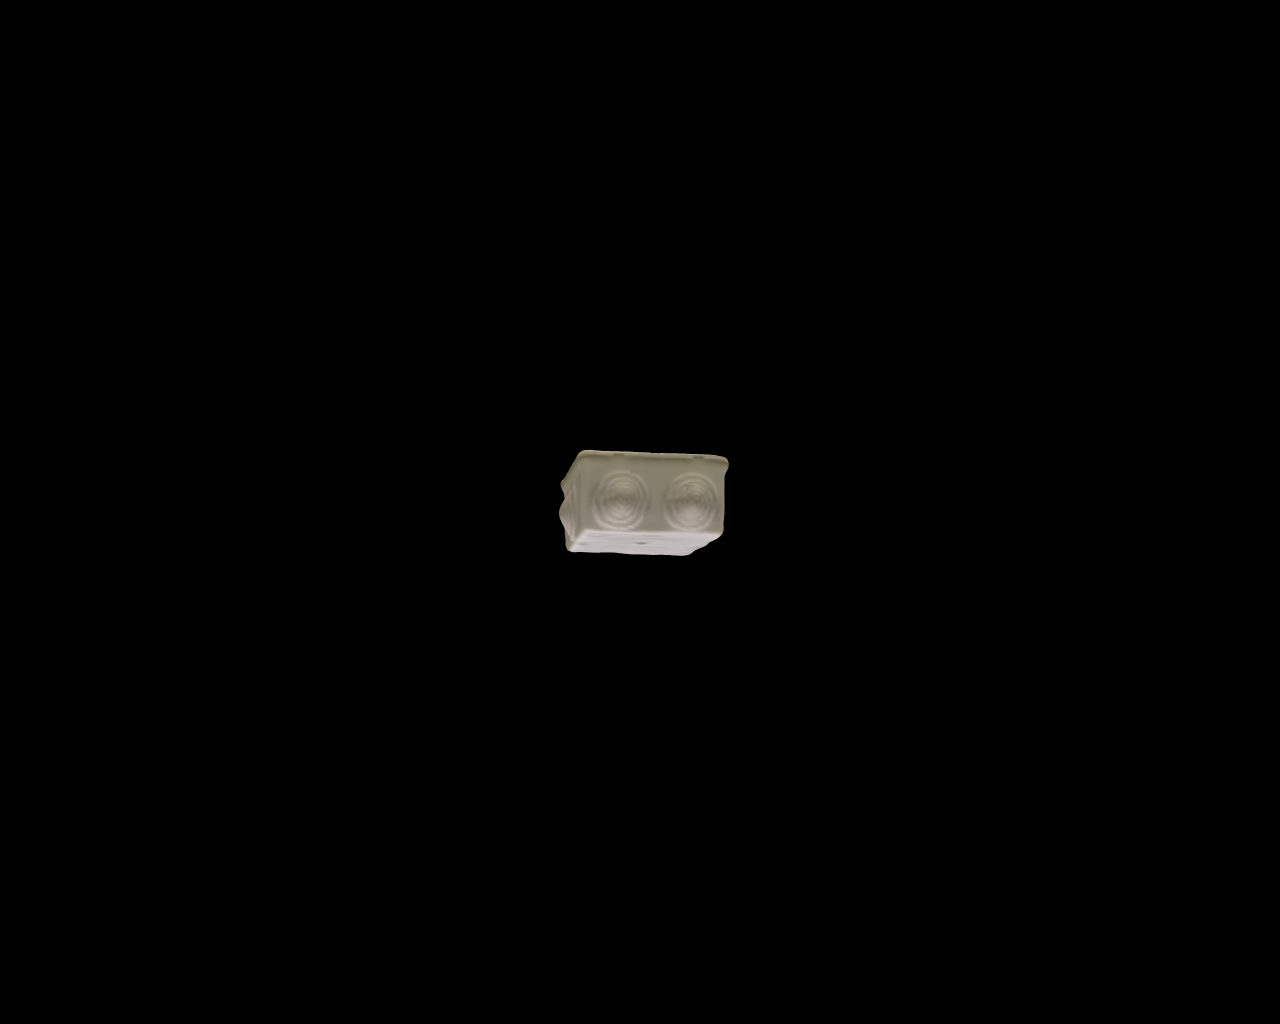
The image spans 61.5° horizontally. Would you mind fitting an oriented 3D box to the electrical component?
[{"bbox_3d":[0.001,-0.003,0.650,0.100,0.048,0.099,2,-11,-12],"label":"electrical component"}]
